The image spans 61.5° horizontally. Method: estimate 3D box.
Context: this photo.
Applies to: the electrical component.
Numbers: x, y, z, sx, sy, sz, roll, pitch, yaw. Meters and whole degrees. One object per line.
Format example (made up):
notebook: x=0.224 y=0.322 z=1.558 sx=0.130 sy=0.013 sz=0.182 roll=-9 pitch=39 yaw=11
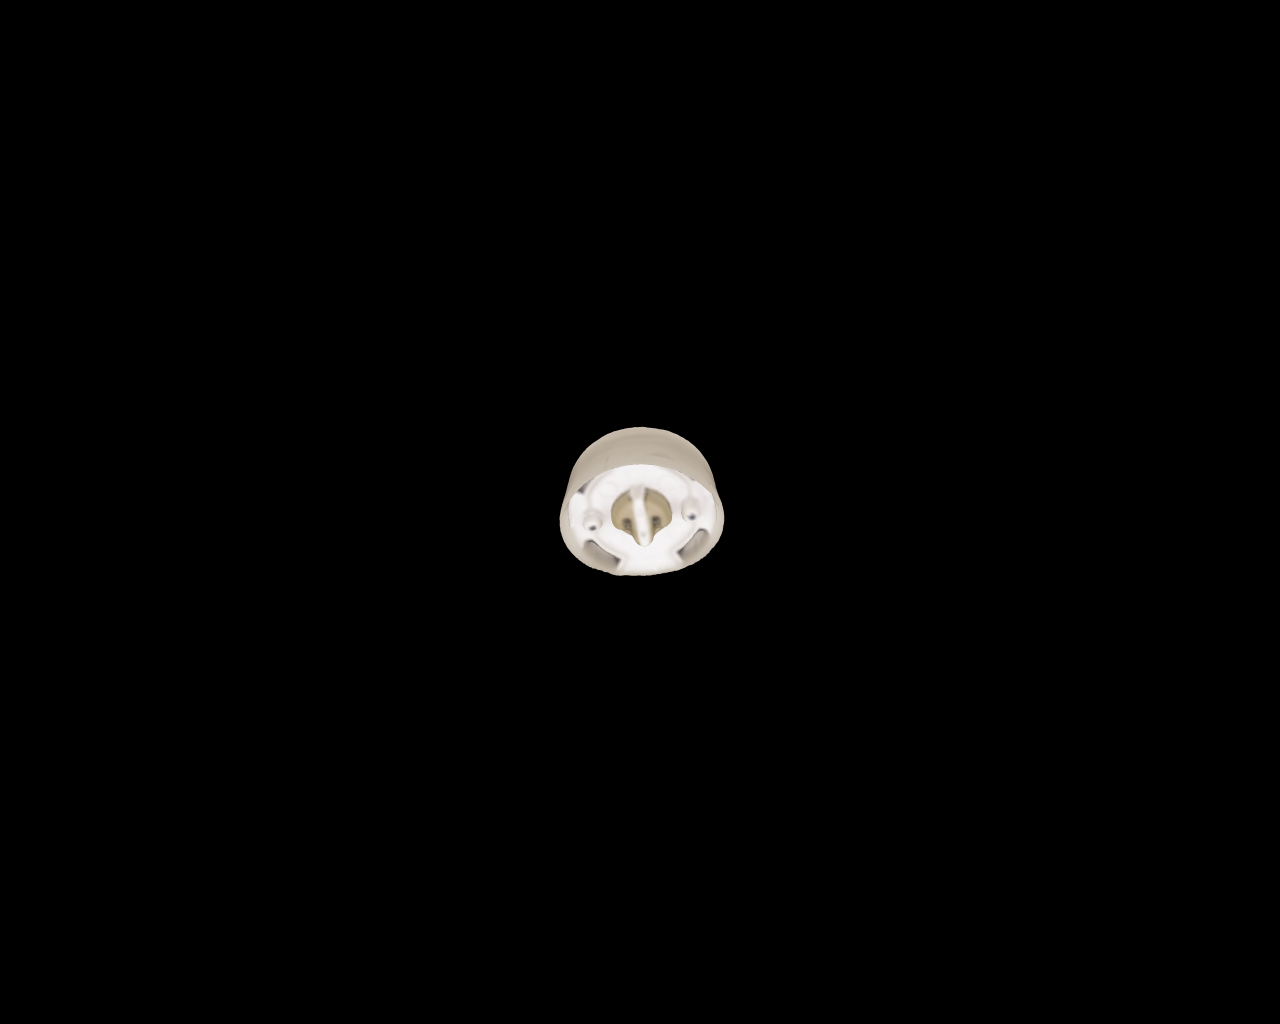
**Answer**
electrical component: x=0.001 y=-0.003 z=0.650 sx=0.099 sy=0.099 sz=0.064 roll=0 pitch=34 yaw=0
